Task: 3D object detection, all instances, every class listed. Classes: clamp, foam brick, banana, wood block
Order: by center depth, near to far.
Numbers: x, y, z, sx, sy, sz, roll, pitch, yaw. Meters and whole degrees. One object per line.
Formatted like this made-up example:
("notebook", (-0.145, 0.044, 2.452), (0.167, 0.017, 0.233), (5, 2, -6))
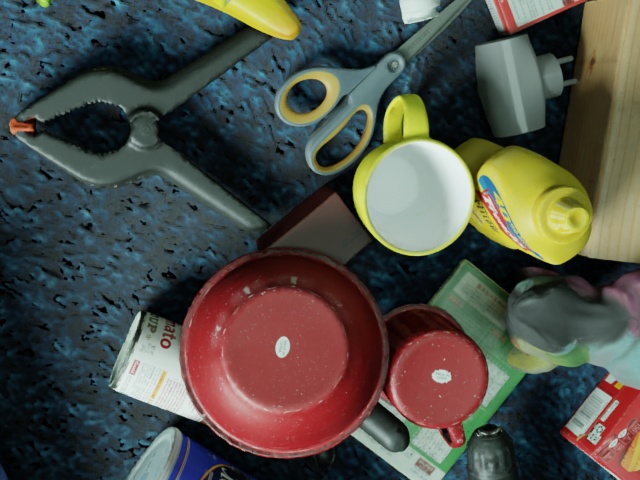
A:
("banana", (-0.111, -0.194, 0.813), (0.197, 0.037, 0.069), (5, 77, -9))
("clamp", (-0.131, -0.097, 0.831), (0.209, 0.036, 0.164), (7, 95, -12))
("clamp", (0.001, 0.110, 0.853), (0.039, 0.120, 0.171), (-39, 105, -45))
("foam brick", (-0.006, 0.001, 0.860), (0.078, 0.051, 0.053), (-39, 103, -2))
("wood block", (0.258, -0.088, 0.875), (0.090, 0.091, 0.206), (6, 97, -11))

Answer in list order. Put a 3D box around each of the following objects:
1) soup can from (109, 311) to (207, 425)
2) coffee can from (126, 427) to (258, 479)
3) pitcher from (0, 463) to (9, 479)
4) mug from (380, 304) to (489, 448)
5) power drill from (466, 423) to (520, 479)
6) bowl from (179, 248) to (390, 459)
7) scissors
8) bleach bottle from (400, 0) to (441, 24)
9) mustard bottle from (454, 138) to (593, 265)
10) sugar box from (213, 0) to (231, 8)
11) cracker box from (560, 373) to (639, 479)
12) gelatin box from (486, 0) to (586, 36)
("soup can", (-0.108, 0.105, 0.849), (0.102, 0.068, 0.068), (23, 93, -12))
("coffee can", (-0.086, 0.229, 0.853), (0.140, 0.103, 0.103), (34, 91, -13))
("pitcher", (-0.311, 0.185, 0.803), (0.144, 0.149, 0.243), (-29, 106, -21))
("mug", (0.091, 0.115, 0.864), (0.093, 0.081, 0.117), (-19, 99, -5))
("power drill", (0.088, 0.255, 0.903), (0.187, 0.057, 0.184), (-11, 107, -7))
("bowl", (-0.026, 0.082, 0.792), (0.162, 0.055, 0.162), (0, 82, -2))
("scissors", (0.040, -0.147, 0.862), (0.096, 0.016, 0.202), (33, 91, -20))
("bleach bottle", (0.042, -0.289, 0.807), (0.067, 0.103, 0.251), (-30, 110, -47))
("mustard bottle", (0.157, -0.028, 0.813), (0.058, 0.192, 0.096), (-35, 103, -4))
("sugar box", (-0.105, -0.265, 0.784), (0.176, 0.048, 0.093), (43, 80, 3))
("cracker box", (0.346, 0.175, 0.938), (0.213, 0.072, 0.164), (39, 91, -14))
("gelatin box", (0.176, -0.218, 0.872), (0.089, 0.030, 0.073), (-25, 101, -6))
